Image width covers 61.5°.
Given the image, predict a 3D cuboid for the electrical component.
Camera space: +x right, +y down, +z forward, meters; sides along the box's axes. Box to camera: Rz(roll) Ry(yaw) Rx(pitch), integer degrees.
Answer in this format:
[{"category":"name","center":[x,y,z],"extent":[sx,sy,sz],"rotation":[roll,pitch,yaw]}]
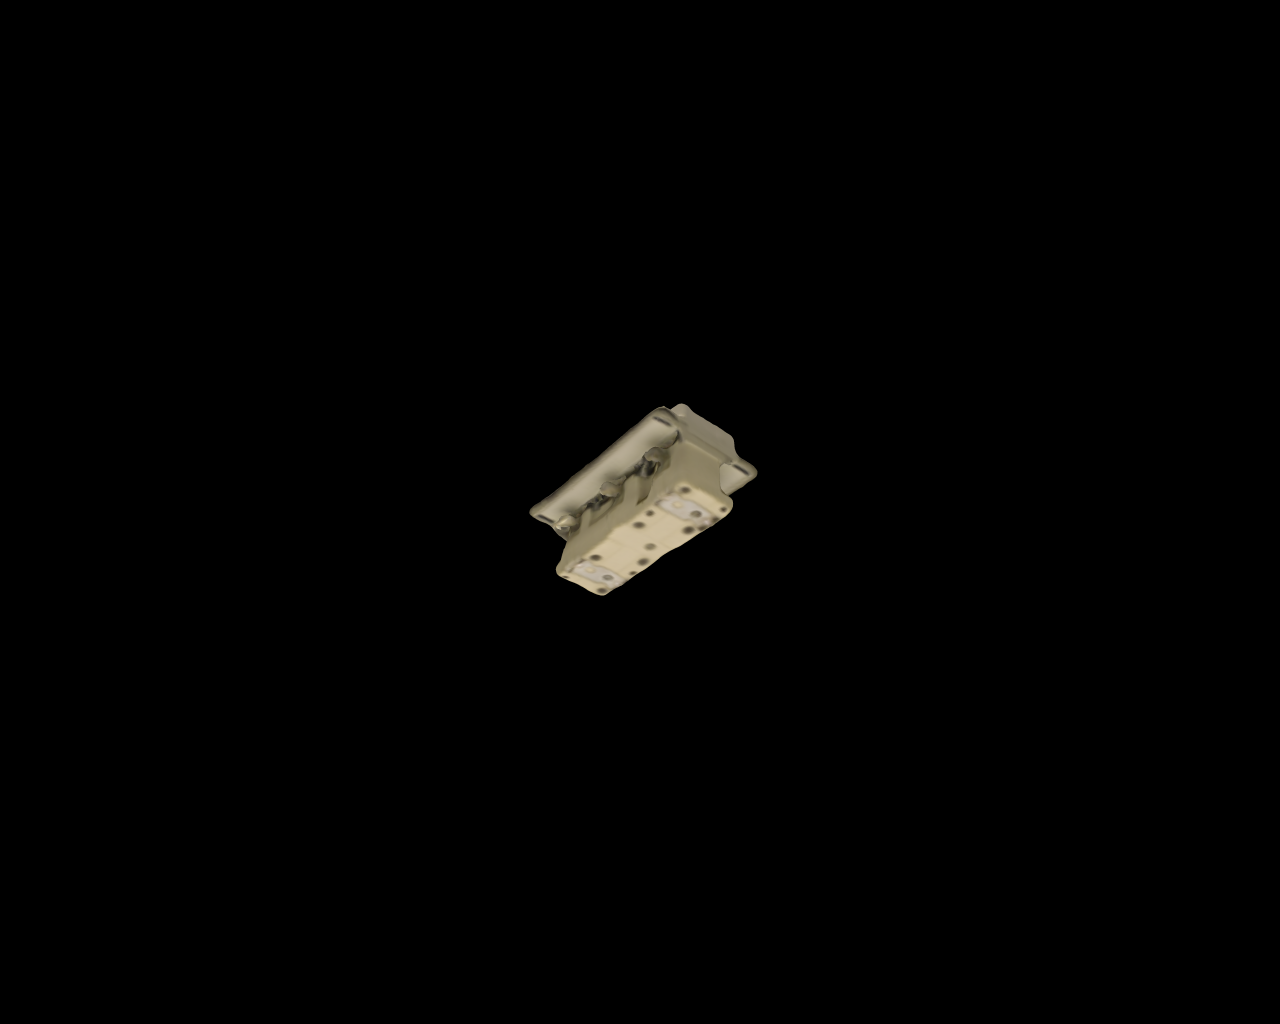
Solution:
[{"category":"electrical component","center":[0.001,-0.003,0.650],"extent":[0.078,0.063,0.121],"rotation":[30,-49,-31]}]
